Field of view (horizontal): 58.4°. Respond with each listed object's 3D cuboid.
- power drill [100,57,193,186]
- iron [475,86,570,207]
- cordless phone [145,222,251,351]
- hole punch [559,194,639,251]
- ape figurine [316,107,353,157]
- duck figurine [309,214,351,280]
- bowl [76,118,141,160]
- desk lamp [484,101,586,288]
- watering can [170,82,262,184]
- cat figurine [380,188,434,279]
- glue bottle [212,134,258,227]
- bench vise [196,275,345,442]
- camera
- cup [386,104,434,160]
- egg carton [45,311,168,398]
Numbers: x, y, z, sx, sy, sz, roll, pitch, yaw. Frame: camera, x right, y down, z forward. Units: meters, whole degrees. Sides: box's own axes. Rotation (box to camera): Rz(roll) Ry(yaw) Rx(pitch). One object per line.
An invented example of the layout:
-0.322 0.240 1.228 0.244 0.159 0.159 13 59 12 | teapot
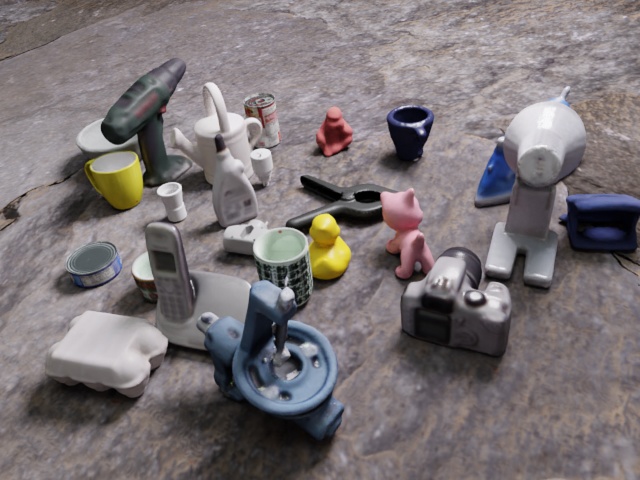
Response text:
-0.326 -0.227 1.143 0.075 0.209 0.230 14 43 24 | power drill
0.369 -0.171 1.024 0.259 0.142 0.118 -31 45 -27 | iron
-0.164 0.062 0.778 0.147 0.185 0.094 5 40 15 | cordless phone
0.441 -0.045 0.896 0.108 0.091 0.101 1 39 10 | hole punch
0.029 -0.231 1.190 0.077 0.092 0.076 0 39 9 | ape figurine
0.008 0.003 0.905 0.077 0.086 0.104 -3 39 6 | duck figurine
-0.432 -0.206 1.241 0.167 0.075 0.167 -4 39 4 | bowl
0.323 -0.076 0.854 0.117 0.214 0.203 9 41 20 | desk lamp
-0.199 -0.206 1.109 0.100 0.194 0.173 27 50 35 | watering can
0.136 -0.022 0.892 0.067 0.118 0.127 -12 39 -6 | cat figurine
-0.158 -0.106 0.996 0.078 0.173 0.037 -21 41 -17 | glue bottle
-0.075 0.125 0.658 0.207 0.220 0.121 8 41 19 | bench vise
0.195 0.068 0.785 0.142 0.101 0.137 12 42 22 | camera
0.182 -0.200 1.125 0.092 0.095 0.117 -13 39 -7 | cup
-0.286 0.154 0.775 0.150 0.069 0.107 5 40 14 | egg carton
